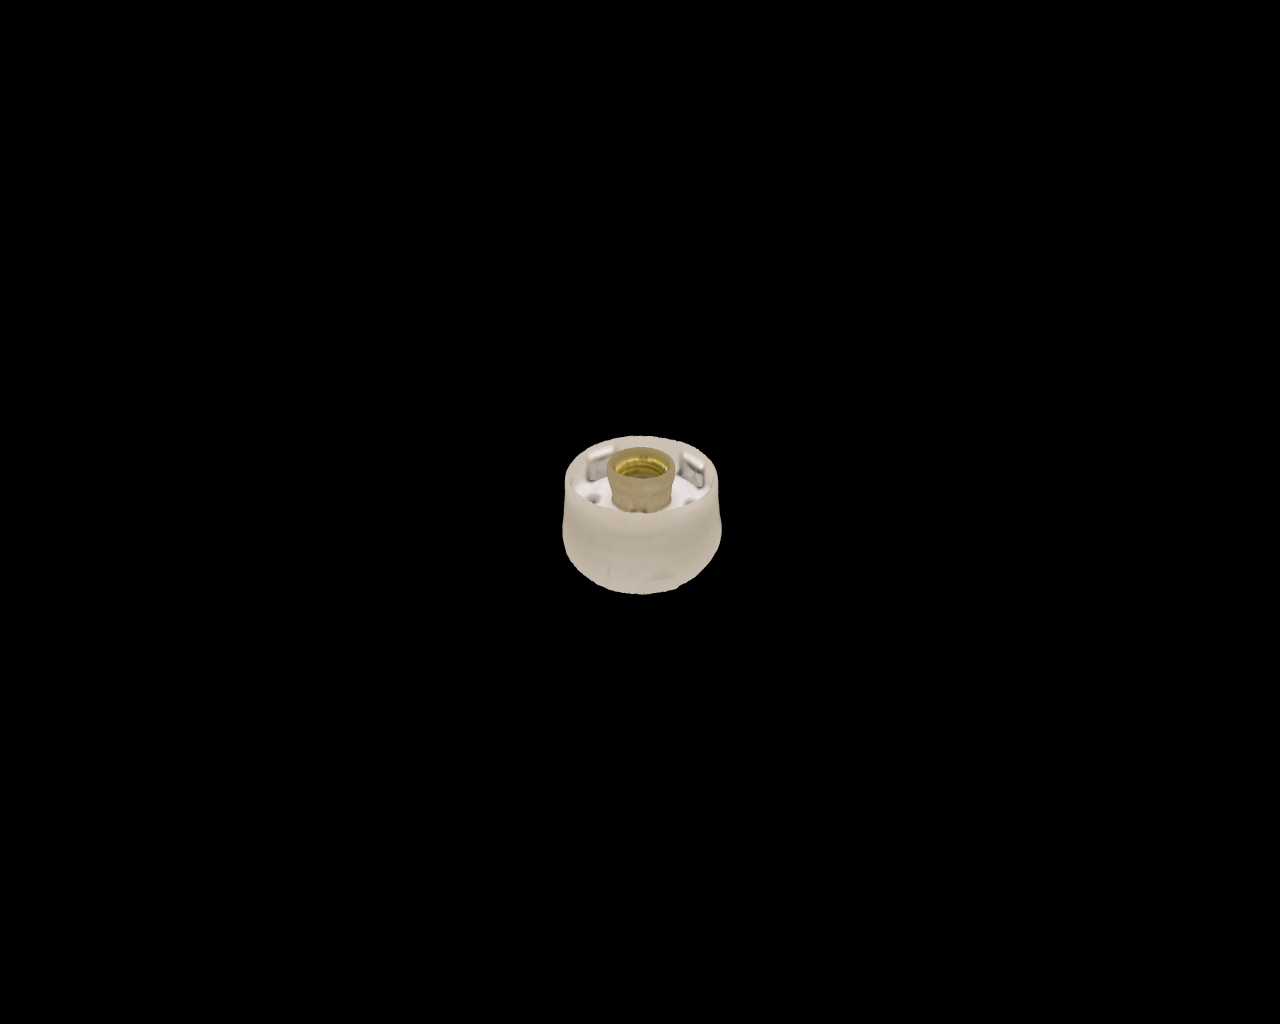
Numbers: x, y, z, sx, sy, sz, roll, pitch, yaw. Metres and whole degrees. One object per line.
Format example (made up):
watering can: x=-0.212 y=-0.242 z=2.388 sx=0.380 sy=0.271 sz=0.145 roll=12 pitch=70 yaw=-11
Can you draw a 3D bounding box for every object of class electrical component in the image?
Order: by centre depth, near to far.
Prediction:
electrical component: x=0.001 y=-0.003 z=0.650 sx=0.099 sy=0.064 sz=0.099 roll=0 pitch=34 yaw=0
